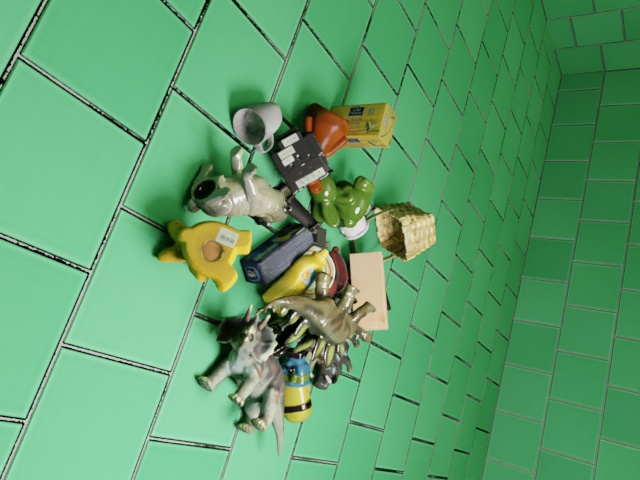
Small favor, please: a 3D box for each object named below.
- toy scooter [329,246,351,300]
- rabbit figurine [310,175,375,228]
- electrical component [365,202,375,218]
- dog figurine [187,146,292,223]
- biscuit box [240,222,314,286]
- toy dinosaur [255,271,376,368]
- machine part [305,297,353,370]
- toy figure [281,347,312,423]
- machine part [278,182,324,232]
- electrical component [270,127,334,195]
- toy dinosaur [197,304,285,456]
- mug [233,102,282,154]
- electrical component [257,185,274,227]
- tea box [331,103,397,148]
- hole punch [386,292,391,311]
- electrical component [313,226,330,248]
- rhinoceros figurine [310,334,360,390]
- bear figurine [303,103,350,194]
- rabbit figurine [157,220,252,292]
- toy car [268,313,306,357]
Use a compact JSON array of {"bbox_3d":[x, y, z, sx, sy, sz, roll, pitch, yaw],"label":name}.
[{"bbox_3d":[0.025,0.092,1.423,0.184,0.075,0.135,-25,114,-54],"label":"toy scooter"},{"bbox_3d":[0.033,-0.109,1.401,0.170,0.121,0.159,25,81,-34],"label":"rabbit figurine"},{"bbox_3d":[0.109,-0.115,1.532,0.075,0.048,0.119,-54,134,-35],"label":"electrical component"},{"bbox_3d":[-0.162,-0.072,1.108,0.190,0.172,0.121,58,5,-49],"label":"dog figurine"},{"bbox_3d":[-0.096,0.029,1.257,0.203,0.059,0.062,-40,126,-45],"label":"biscuit box"},{"bbox_3d":[0.011,0.183,1.238,0.470,0.105,0.198,40,72,-50],"label":"toy dinosaur"},{"bbox_3d":[0.019,0.238,1.432,0.243,0.079,0.079,-56,136,-33],"label":"machine part"},{"bbox_3d":[-0.062,0.360,1.327,0.082,0.089,0.180,2,96,-47],"label":"toy figure"},{"bbox_3d":[-0.055,-0.073,1.270,0.139,0.039,0.084,40,47,-2],"label":"machine part"},{"bbox_3d":[-0.047,-0.187,1.230,0.134,0.115,0.058,63,0,-11],"label":"electrical component"},{"bbox_3d":[-0.137,0.308,1.201,0.192,0.131,0.404,-56,142,-33],"label":"toy dinosaur"},{"bbox_3d":[-0.122,-0.250,1.166,0.107,0.081,0.109,-51,128,-49],"label":"mug"},{"bbox_3d":[-0.128,-0.082,1.209,0.078,0.045,0.102,12,85,-56],"label":"electrical component"},{"bbox_3d":[0.104,-0.294,1.395,0.068,0.170,0.098,31,68,-52],"label":"tea box"},{"bbox_3d":[0.148,0.156,1.608,0.142,0.092,0.116,47,27,-43],"label":"hole punch"},{"bbox_3d":[-0.003,-0.004,1.414,0.094,0.021,0.063,5,90,-54],"label":"electrical component"},{"bbox_3d":[0.040,0.323,1.477,0.112,0.073,0.190,56,51,-44],"label":"rhinoceros figurine"},{"bbox_3d":[-0.008,-0.223,1.318,0.132,0.120,0.195,-104,-142,-71],"label":"bear figurine"},{"bbox_3d":[-0.222,0.030,1.023,0.162,0.173,0.122,15,79,-9],"label":"rabbit figurine"},{"bbox_3d":[-0.065,0.211,1.304,0.202,0.056,0.073,-30,125,-28],"label":"toy car"}]
